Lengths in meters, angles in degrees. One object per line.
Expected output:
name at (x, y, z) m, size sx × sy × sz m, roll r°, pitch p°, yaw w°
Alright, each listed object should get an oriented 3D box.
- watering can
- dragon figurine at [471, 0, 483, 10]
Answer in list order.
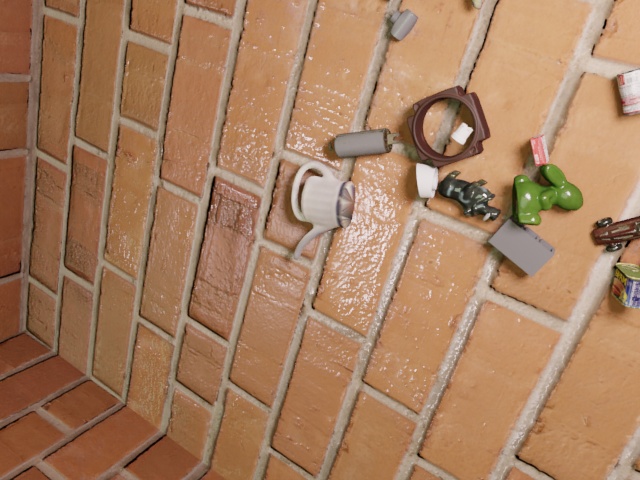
watering can at (0.005, -0.085, 1.697) m, size 0.225 × 0.343 × 0.105 m, roll 10°, pitch 16°, yaw 26°
dragon figurine at (0.450, -0.817, 1.281) m, size 0.241 × 0.406 × 0.124 m, roll -13°, pitch 14°, yaw 23°
